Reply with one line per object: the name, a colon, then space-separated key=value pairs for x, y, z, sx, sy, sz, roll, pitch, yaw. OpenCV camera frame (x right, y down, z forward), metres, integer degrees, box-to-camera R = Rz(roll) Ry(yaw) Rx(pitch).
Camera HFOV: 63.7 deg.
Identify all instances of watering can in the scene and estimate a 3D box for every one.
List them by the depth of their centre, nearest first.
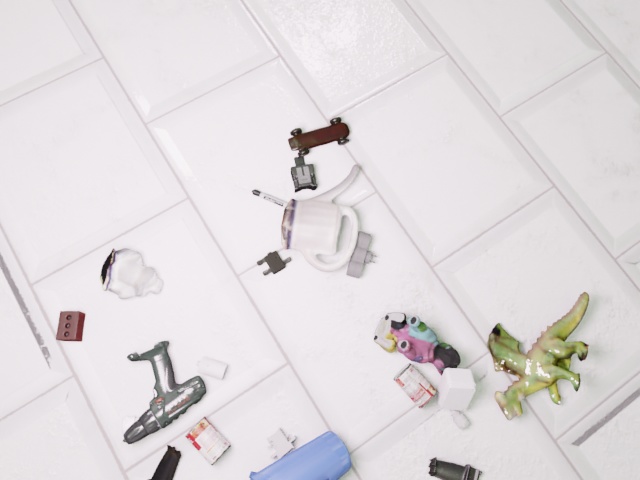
watering can: x=0.005 y=-0.076 z=1.515 sx=0.224 sy=0.102 sz=0.354 roll=8 pitch=68 yaw=0

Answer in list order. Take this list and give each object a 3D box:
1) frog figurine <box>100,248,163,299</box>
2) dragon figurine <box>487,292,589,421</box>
frog figurine: x=-0.523 y=0.098 z=1.440 sx=0.158 sy=0.121 sz=0.140 roll=18 pitch=60 yaw=-36
dragon figurine: x=0.596 y=0.306 z=1.440 sx=0.243 sy=0.120 sz=0.416 roll=18 pitch=71 yaw=10
